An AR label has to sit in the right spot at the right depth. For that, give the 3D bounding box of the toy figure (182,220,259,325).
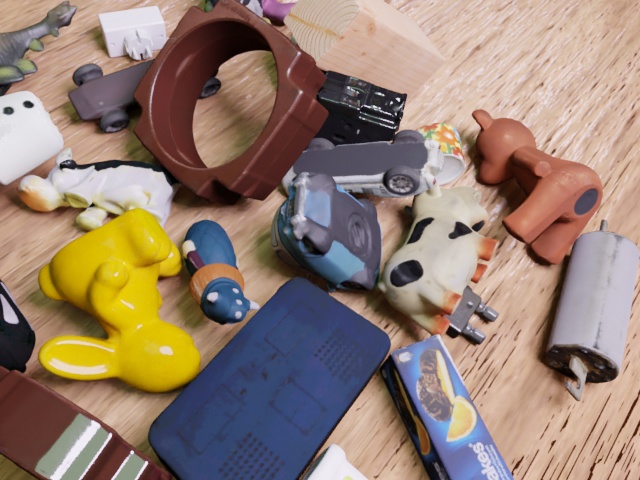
[{"bbox_3d":[-0.109,0.038,0.568,0.064,0.057,0.155,-5,38,-19],"label":"toy figure"}]

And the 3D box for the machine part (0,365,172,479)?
[{"bbox_3d":[-0.205,0.171,0.434,0.179,0.179,0.056,28,57,7],"label":"machine part"}]

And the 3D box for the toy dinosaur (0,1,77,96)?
[{"bbox_3d":[-0.488,-0.164,0.624,0.471,0.105,0.199,-37,75,-21],"label":"toy dinosaur"}]

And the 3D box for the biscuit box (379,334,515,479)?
[{"bbox_3d":[0.131,0.200,0.531,0.059,0.062,0.203,-17,63,-17],"label":"biscuit box"}]

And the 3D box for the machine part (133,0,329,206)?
[{"bbox_3d":[-0.106,-0.158,0.632,0.202,0.087,0.201,43,101,23],"label":"machine part"}]

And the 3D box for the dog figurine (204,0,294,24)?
[{"bbox_3d":[-0.136,-0.414,0.830,0.191,0.108,0.219,-36,67,-23],"label":"dog figurine"}]

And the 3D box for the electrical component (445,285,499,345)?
[{"bbox_3d":[0.159,0.078,0.631,0.094,0.021,0.063,34,60,12],"label":"electrical component"}]

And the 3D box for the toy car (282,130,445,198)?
[{"bbox_3d":[0.049,-0.086,0.652,0.202,0.056,0.073,0,54,23],"label":"toy car"}]

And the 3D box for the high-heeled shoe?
[{"bbox_3d":[-0.348,0.036,0.501,0.249,0.145,0.086,43,62,14],"label":"high-heeled shoe"}]

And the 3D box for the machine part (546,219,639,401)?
[{"bbox_3d":[0.321,0.075,0.628,0.079,0.079,0.243,25,59,6],"label":"machine part"}]

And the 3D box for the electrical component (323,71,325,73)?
[{"bbox_3d":[-0.032,-0.237,0.756,0.119,0.074,0.048,41,61,10],"label":"electrical component"}]

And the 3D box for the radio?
[{"bbox_3d":[-0.045,0.153,0.525,0.131,0.073,0.229,36,59,13],"label":"radio"}]

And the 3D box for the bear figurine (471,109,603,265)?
[{"bbox_3d":[0.257,-0.080,0.701,0.132,0.120,0.196,-54,43,10],"label":"bear figurine"}]

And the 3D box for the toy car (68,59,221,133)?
[{"bbox_3d":[-0.230,-0.209,0.720,0.202,0.053,0.089,-31,89,-23],"label":"toy car"}]

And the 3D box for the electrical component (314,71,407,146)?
[{"bbox_3d":[0.032,-0.148,0.690,0.134,0.114,0.058,15,53,0],"label":"electrical component"}]

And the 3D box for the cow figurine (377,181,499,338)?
[{"bbox_3d":[0.134,0.005,0.623,0.127,0.085,0.195,31,55,16],"label":"cow figurine"}]

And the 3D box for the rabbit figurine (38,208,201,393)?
[{"bbox_3d":[-0.190,0.076,0.526,0.162,0.122,0.173,-31,88,-23],"label":"rabbit figurine"}]

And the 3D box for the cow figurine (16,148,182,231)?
[{"bbox_3d":[-0.251,-0.063,0.620,0.167,0.068,0.098,13,54,-5],"label":"cow figurine"}]

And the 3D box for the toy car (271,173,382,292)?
[{"bbox_3d":[-0.001,-0.002,0.601,0.103,0.161,0.109,-14,61,34],"label":"toy car"}]
